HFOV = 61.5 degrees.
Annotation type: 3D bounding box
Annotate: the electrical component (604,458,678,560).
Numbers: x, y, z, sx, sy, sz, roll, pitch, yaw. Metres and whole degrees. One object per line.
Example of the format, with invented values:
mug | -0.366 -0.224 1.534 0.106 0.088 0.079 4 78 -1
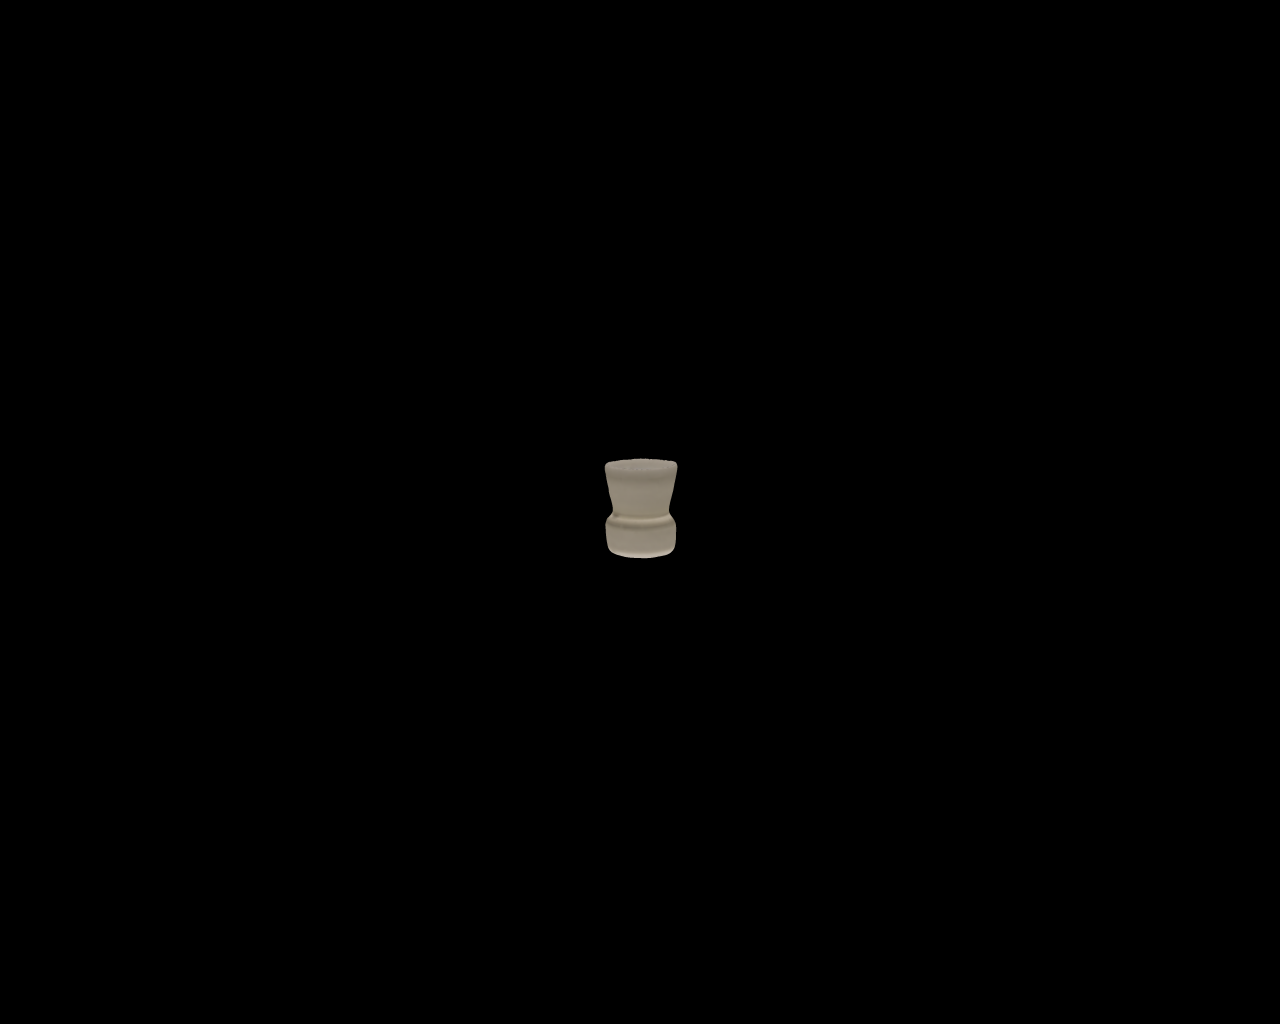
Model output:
electrical component | 0.001 -0.003 0.650 0.045 0.055 0.045 0 11 0
